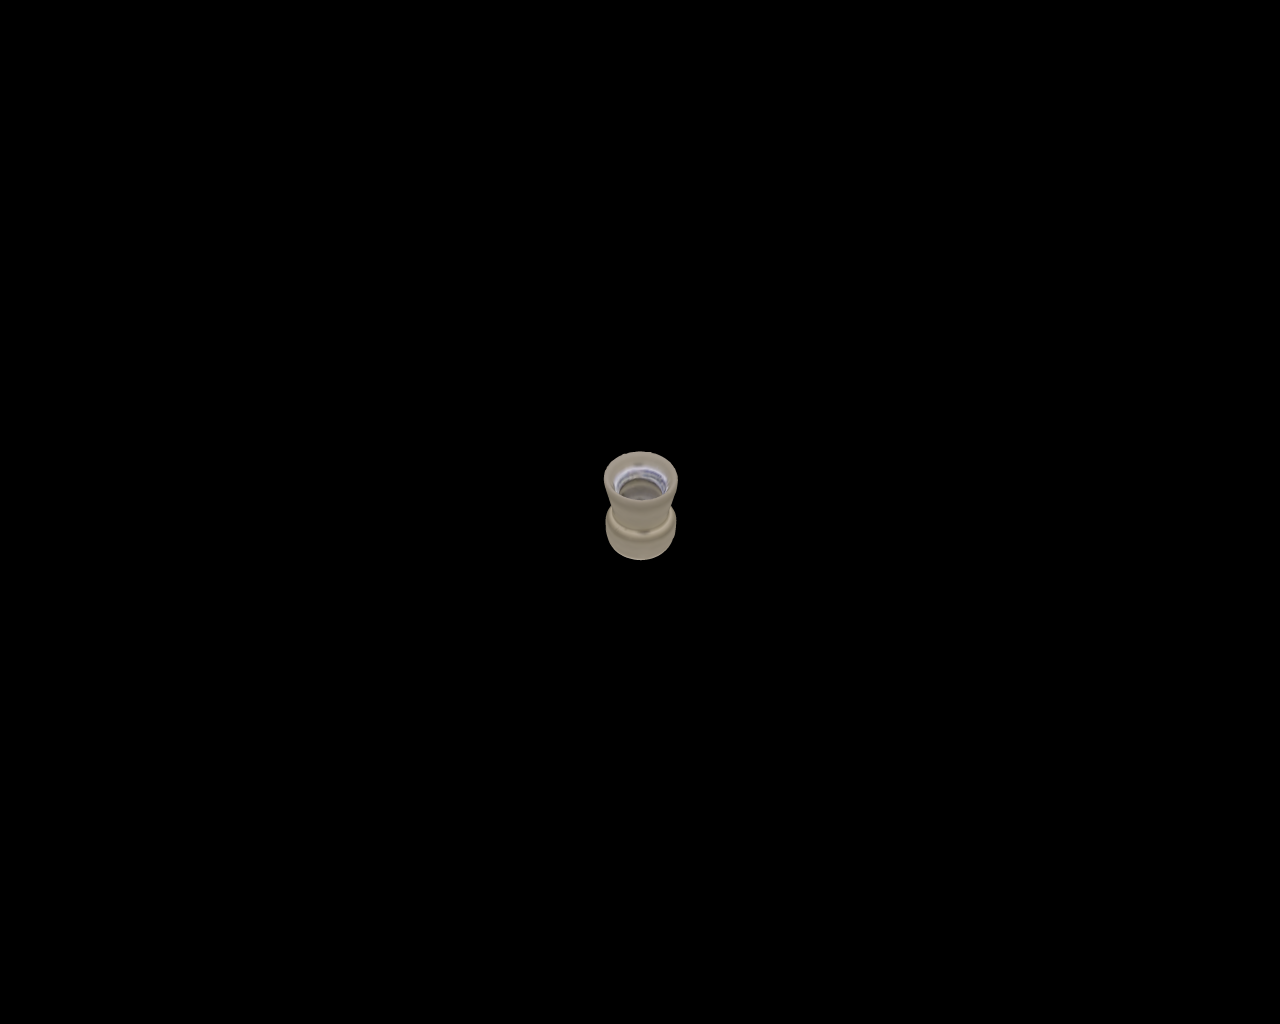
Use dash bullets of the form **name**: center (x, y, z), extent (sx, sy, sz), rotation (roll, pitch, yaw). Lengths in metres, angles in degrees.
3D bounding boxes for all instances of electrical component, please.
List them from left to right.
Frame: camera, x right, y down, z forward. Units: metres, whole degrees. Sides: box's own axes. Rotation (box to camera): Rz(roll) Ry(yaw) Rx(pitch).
- **electrical component**: center (0.001, -0.003, 0.650), extent (0.045, 0.045, 0.055), rotation (0, -44, 0)
